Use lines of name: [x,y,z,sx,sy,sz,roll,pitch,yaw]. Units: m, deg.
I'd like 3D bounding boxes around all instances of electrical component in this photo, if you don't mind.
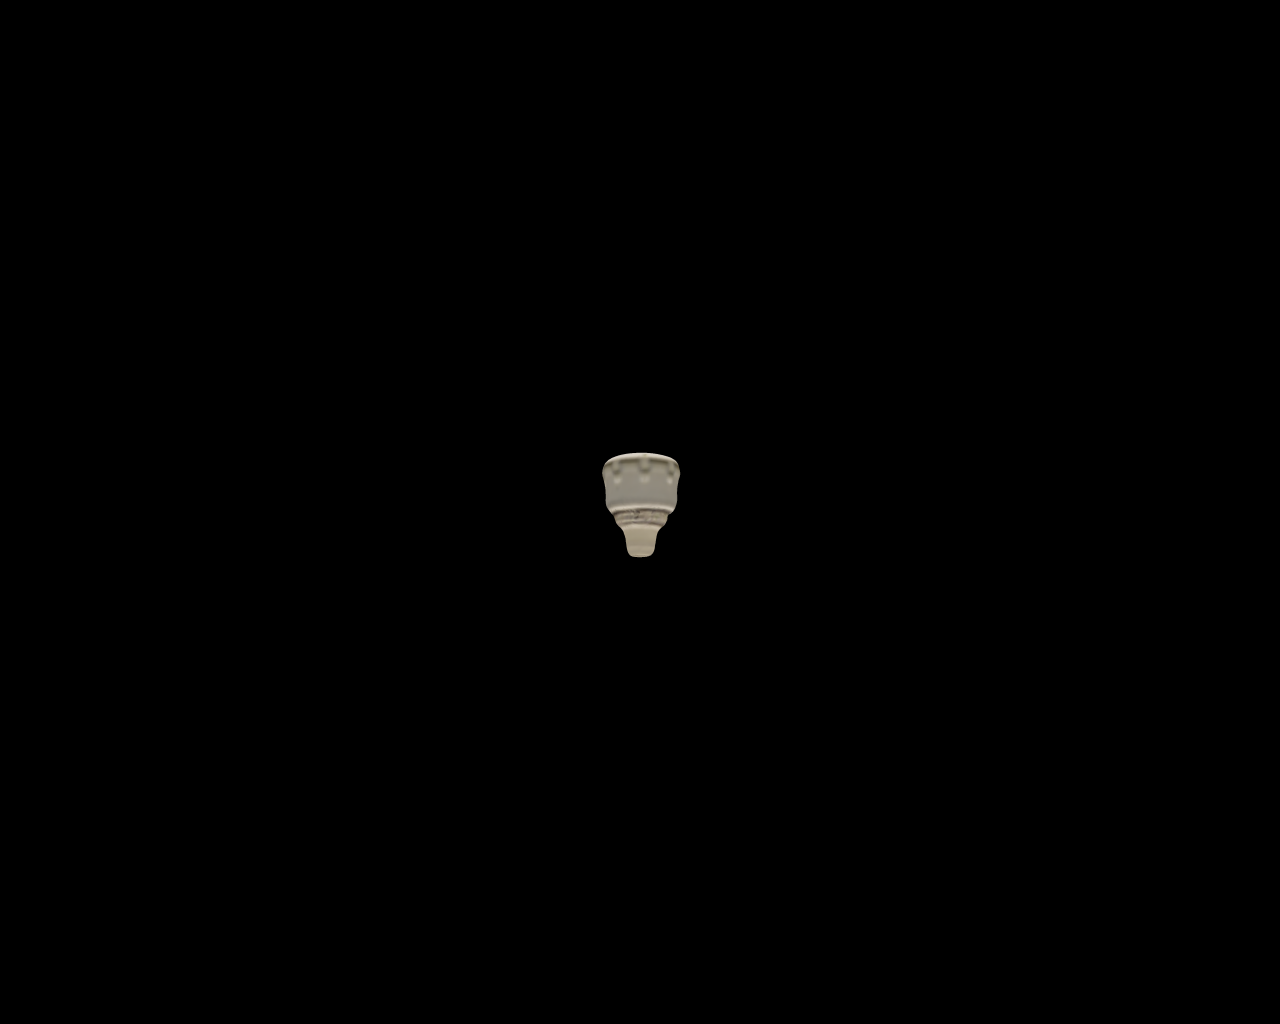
electrical component: [0.001,-0.003,0.650,0.048,0.062,0.048,0,-11,0]
